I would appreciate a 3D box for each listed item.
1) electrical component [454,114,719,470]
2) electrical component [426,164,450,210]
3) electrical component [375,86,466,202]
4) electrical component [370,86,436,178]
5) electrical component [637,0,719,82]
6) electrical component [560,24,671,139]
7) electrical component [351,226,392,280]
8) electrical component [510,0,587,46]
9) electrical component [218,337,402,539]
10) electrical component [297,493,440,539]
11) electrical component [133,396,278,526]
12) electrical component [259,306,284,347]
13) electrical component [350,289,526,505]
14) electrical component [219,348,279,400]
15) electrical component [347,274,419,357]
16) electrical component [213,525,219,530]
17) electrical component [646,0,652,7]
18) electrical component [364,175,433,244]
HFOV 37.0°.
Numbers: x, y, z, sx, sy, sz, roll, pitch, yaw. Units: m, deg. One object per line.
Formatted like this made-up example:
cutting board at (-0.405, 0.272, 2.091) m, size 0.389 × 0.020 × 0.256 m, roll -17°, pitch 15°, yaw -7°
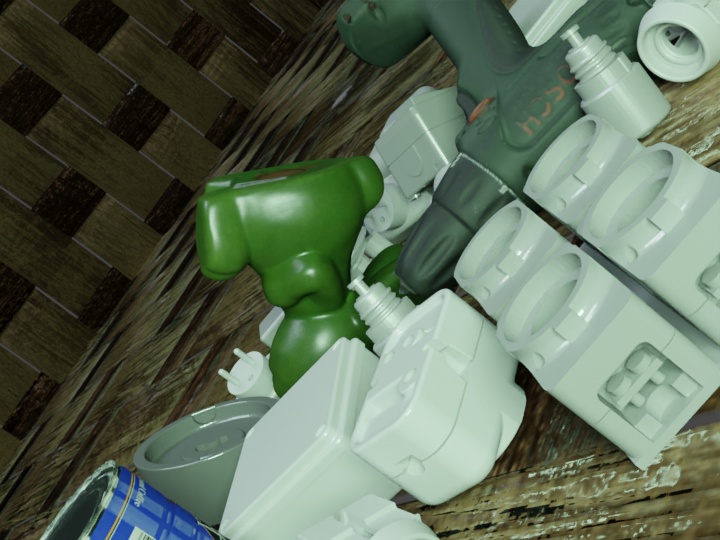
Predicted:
electrical component at (0.110, -0.004, 0.489) m, size 0.105 × 0.060 × 0.186 m, roll -50°, pitch 14°, yaw 8°
electrical component at (0.069, -0.043, 0.748) m, size 0.045 × 0.045 × 0.055 m, roll -42°, pitch 17°, yaw 36°
electrical component at (0.068, -0.105, 0.817) m, size 0.096 × 0.061 × 0.062 m, roll -28°, pitch -6°, yaw -35°
electrical component at (0.053, -0.117, 0.965) m, size 0.059 × 0.054 × 0.095 m, roll -38°, pitch 20°, yaw 45°
electrical component at (0.187, -0.139, 0.607) m, size 0.055 × 0.048 × 0.066 m, roll -52°, pitch 12°, yaw -31°
electrical component at (0.142, -0.105, 0.612) m, size 0.040 × 0.078 × 0.040 m, roll -39°, pitch 7°, yaw 6°
electrical component at (0.000, 0.000, 0.840) m, size 0.078 × 0.057 × 0.058 m, roll -39°, pitch 19°, yaw 44°
electrical component at (0.150, -0.182, 0.810) m, size 0.108 × 0.056 × 0.108 m, roll -51°, pitch 14°, yaw 6°
electrical component at (-0.024, 0.112, 0.639) m, size 0.108 × 0.056 × 0.108 m, roll -46°, pitch 15°, yaw 23°
electrical component at (0.009, 0.132, 0.485) m, size 0.066 × 0.048 × 0.055 m, roll -23°, pitch 15°, yaw -31°
electrical component at (-0.096, 0.139, 0.750) m, size 0.108 × 0.060 × 0.108 m, roll -17°, pitch 13°, yaw 4°
electrical component at (-0.039, 0.041, 0.887) m, size 0.083 × 0.047 × 0.075 m, roll -49°, pitch 15°, yaw 8°
electrical component at (0.042, 0.065, 0.537) m, size 0.054 × 0.059 × 0.095 m, roll -40°, pitch 18°, yaw 41°
electrical component at (-0.073, 0.088, 0.817) m, size 0.077 × 0.079 × 0.043 m, roll -54°, pitch 35°, yaw -6°
electrical component at (0.023, 0.035, 0.649) m, size 0.040 × 0.078 × 0.040 m, roll -42°, pitch 2°, yaw 2°
electrical component at (-0.149, 0.208, 0.800) m, size 0.095 × 0.059 × 0.053 m, roll -49°, pitch 14°, yaw 16°
electrical component at (0.206, -0.213, 0.696) m, size 0.096 × 0.061 × 0.061 m, roll -45°, pitch 16°, yaw 29°
electrical component at (0.028, -0.052, 0.859) m, size 0.079 × 0.044 × 0.077 m, roll -14°, pitch -17°, yaw -41°
